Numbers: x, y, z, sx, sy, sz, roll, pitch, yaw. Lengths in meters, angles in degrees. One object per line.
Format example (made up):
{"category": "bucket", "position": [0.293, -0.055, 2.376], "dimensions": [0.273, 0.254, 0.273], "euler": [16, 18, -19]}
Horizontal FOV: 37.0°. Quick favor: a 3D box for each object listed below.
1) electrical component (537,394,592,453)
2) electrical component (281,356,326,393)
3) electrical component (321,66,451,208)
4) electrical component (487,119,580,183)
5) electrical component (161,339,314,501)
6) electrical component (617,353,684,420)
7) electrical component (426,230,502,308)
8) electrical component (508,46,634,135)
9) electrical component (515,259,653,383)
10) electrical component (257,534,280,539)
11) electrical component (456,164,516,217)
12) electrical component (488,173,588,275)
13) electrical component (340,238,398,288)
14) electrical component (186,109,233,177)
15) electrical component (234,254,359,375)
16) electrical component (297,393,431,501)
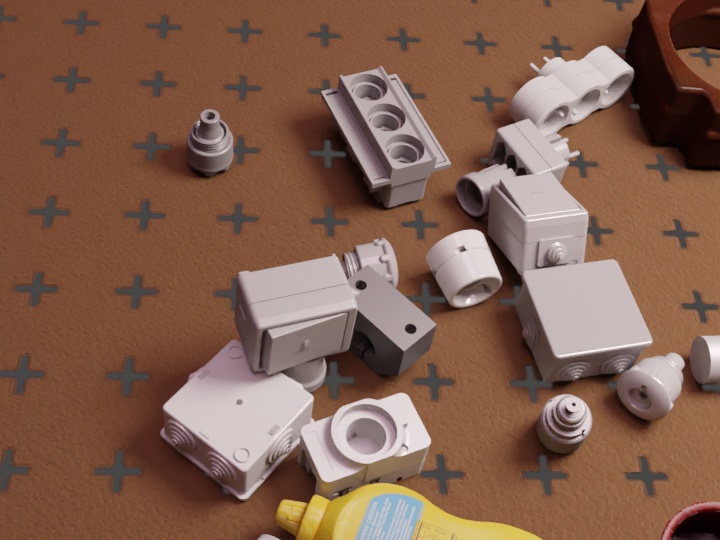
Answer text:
{"category": "electrical component", "position": [0.162, 0.117, 0.845], "dimensions": [0.040, 0.078, 0.040], "euler": [-1, 66, 2]}
{"category": "electrical component", "position": [-0.046, 0.072, 0.867], "dimensions": [0.040, 0.046, 0.040], "euler": [3, 54, -5]}
{"category": "electrical component", "position": [0.021, -0.123, 1.007], "dimensions": [0.079, 0.063, 0.121], "euler": [-16, 58, -18]}
{"category": "electrical component", "position": [0.174, -0.107, 1.025], "dimensions": [0.077, 0.047, 0.065], "euler": [-21, 59, -23]}
{"category": "electrical component", "position": [-0.094, 0.113, 0.829], "dimensions": [0.100, 0.048, 0.100], "euler": [34, 57, 17]}
{"category": "electrical component", "position": [0.247, 0.091, 0.892], "dimensions": [0.048, 0.048, 0.062], "euler": [39, 50, 20]}
{"category": "electrical component", "position": [0.091, 0.000, 0.932], "dimensions": [0.055, 0.055, 0.047], "euler": [-14, 61, -17]}
{"category": "electrical component", "position": [0.203, -0.189, 1.085], "dimensions": [0.138, 0.052, 0.073], "euler": [-28, 62, -24]}
{"category": "electrical component", "position": [0.187, 0.044, 0.915], "dimensions": [0.100, 0.048, 0.099], "euler": [-7, 55, -13]}
{"category": "electrical component", "position": [-0.060, 0.237, 0.746], "dimensions": [0.079, 0.043, 0.077], "euler": [30, 56, 14]}
{"category": "electrical component", "position": [0.119, -0.076, 1.001], "dimensions": [0.046, 0.040, 0.040], "euler": [-26, 61, -29]}
{"category": "electrical component", "position": [0.158, -0.041, 0.945], "dimensions": [0.062, 0.061, 0.096], "euler": [-8, 30, -13]}
{"category": "electrical component", "position": [0.000, 0.000, 0.927], "dimensions": [0.062, 0.048, 0.048], "euler": [-11, 56, -7]}
{"category": "electrical component", "position": [-0.138, -0.119, 0.985], "dimensions": [0.043, 0.062, 0.043], "euler": [4, 54, -5]}
{"category": "electrical component", "position": [-0.043, 0.035, 0.824], "dimensions": [0.096, 0.061, 0.061], "euler": [-12, 55, -18]}
{"category": "electrical component", "position": [0.003, 0.135, 0.821], "dimensions": [0.089, 0.055, 0.050], "euler": [-17, 58, -19]}
